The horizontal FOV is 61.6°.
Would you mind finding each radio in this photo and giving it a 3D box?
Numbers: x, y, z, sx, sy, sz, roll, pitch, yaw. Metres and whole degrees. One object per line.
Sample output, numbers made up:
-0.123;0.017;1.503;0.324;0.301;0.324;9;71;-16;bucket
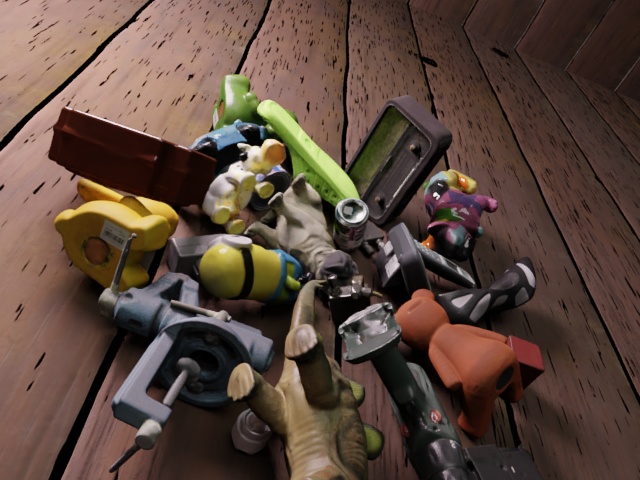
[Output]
0.138;-0.144;1.021;0.131;0.229;0.073;43;41;14;radio

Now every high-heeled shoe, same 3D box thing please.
0.284;0.076;0.925;0.145;0.086;0.249;49;54;-14;high-heeled shoe

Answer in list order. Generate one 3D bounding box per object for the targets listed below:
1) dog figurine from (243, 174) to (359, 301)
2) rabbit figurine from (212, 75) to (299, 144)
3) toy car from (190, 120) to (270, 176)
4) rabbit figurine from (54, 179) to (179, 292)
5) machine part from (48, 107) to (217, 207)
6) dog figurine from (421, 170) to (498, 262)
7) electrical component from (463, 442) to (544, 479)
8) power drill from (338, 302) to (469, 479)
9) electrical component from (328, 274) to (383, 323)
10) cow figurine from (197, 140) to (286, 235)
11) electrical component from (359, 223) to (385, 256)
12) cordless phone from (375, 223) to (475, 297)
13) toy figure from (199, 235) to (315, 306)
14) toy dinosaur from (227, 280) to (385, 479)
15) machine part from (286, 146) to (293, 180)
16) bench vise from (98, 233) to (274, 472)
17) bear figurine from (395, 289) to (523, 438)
-0.005;0.000;0.888;0.190;0.121;0.172;42;42;-2;dog figurine
-0.115;-0.237;1.069;0.170;0.121;0.159;5;43;-25;rabbit figurine
-0.173;-0.152;0.966;0.162;0.109;0.103;-24;35;-32;toy car
-0.271;-0.013;0.747;0.162;0.121;0.173;21;22;9;rabbit figurine
-0.269;-0.116;0.791;0.202;0.087;0.201;18;3;3;machine part
0.244;-0.043;1.063;0.219;0.108;0.192;-23;60;-42;dog figurine
0.219;0.316;0.660;0.134;0.058;0.115;4;40;-27;electrical component
0.105;0.187;0.633;0.207;0.086;0.232;54;9;-17;power drill
0.052;0.097;0.796;0.078;0.102;0.045;-3;35;-2;electrical component
-0.128;-0.098;0.873;0.098;0.167;0.068;36;-1;41;cow figurine
0.083;-0.009;0.995;0.063;0.021;0.094;-9;50;-37;electrical component
0.196;0.058;0.924;0.184;0.088;0.147;26;20;-13;cordless phone
-0.083;0.050;0.750;0.180;0.082;0.089;28;37;-43;toy figure
-0.006;0.188;0.584;0.198;0.105;0.472;54;22;-41;toy dinosaur
-0.034;-0.141;1.068;0.084;0.039;0.139;-4;52;-27;machine part
-0.168;0.127;0.601;0.223;0.128;0.241;32;24;-7;bench vise
0.187;0.168;0.791;0.120;0.131;0.196;-33;38;-28;bear figurine
